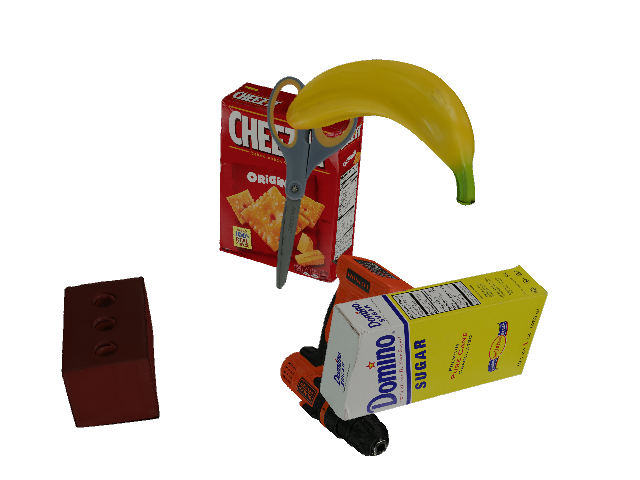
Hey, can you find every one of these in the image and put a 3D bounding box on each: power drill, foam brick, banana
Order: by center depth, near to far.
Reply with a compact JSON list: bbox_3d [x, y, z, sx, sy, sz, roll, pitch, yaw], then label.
[{"bbox_3d":[-0.131,0.069,0.666,0.053,0.051,0.078,-8,39,-7],"label":"foam brick"},{"bbox_3d":[0.039,-0.085,0.698,0.037,0.070,0.198,17,9,-38],"label":"banana"},{"bbox_3d":[0.040,0.124,1.192,0.057,0.188,0.185,13,16,-42],"label":"power drill"}]

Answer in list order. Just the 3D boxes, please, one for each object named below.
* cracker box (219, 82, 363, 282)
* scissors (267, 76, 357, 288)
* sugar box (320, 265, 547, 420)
[{"bbox_3d":[-0.040,-0.068,1.313,0.164,0.214,0.072,17,33,21],"label":"cracker box"},{"bbox_3d":[-0.006,-0.059,1.025,0.096,0.202,0.016,-6,-1,3],"label":"scissors"},{"bbox_3d":[0.090,0.081,0.851,0.176,0.093,0.048,-13,40,-27],"label":"sugar box"}]
